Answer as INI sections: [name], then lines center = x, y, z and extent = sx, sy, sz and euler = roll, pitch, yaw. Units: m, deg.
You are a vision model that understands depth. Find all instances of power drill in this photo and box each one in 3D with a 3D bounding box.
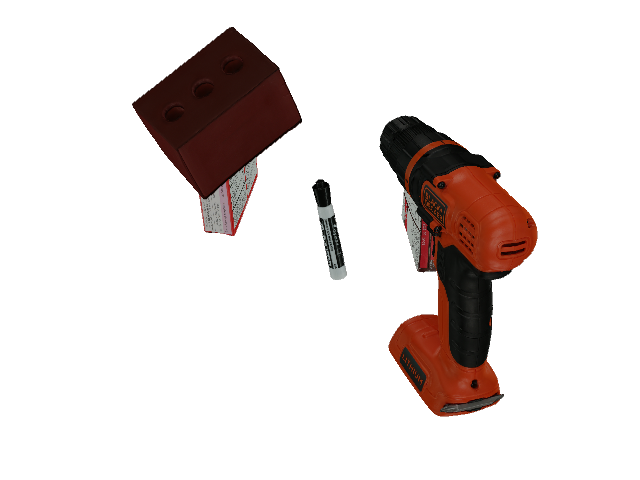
[power drill]
center = 0.088, 0.018, 0.780
extent = 0.057, 0.188, 0.184
euler = -11, 33, -16

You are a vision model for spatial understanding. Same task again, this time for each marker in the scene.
[marker]
center = 0.010, -0.012, 1.178
extent = 0.020, 0.121, 0.020
euler = -9, 28, 5

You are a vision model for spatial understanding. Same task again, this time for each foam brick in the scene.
[foam brick]
center = -0.061, -0.075, 0.630
extent = 0.053, 0.078, 0.051
euler = 45, -9, 32

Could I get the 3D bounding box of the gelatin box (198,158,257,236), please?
[gelatin box]
center = -0.077, -0.060, 0.873
extent = 0.030, 0.073, 0.089
euler = 9, -40, 10

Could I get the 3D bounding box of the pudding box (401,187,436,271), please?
[pudding box]
center = 0.103, -0.036, 1.000
extent = 0.039, 0.090, 0.113
euler = -2, 30, -5
